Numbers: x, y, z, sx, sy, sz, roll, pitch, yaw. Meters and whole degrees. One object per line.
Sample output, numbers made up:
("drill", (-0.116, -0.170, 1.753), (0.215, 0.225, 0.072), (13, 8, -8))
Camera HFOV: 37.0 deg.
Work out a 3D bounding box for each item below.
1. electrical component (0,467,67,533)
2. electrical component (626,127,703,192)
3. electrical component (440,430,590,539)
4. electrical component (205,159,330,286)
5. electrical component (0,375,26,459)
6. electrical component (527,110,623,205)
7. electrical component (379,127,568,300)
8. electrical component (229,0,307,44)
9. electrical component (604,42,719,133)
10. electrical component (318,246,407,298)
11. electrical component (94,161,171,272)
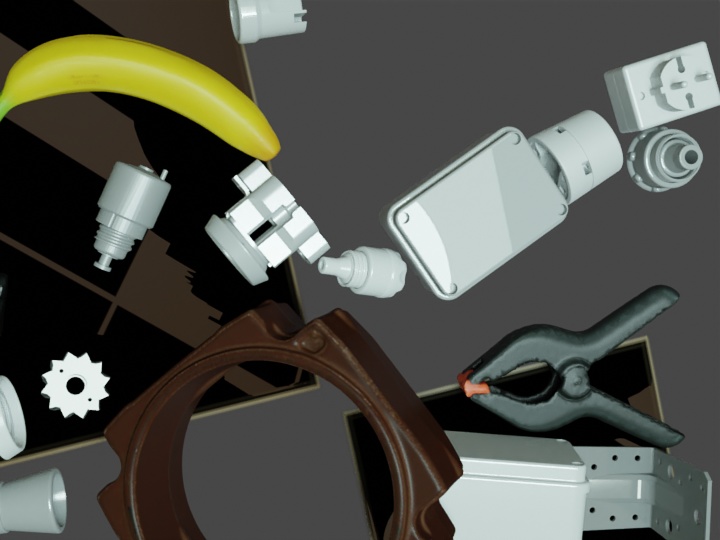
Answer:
("electrical component", (-0.236, 0.160, 0.728), (0.065, 0.044, 0.044), (-7, 95, -3))
("electrical component", (0.224, -0.080, 0.772), (0.048, 0.062, 0.048), (-1, 94, -9))
("electrical component", (0.098, 0.152, 0.754), (0.113, 0.078, 0.057), (4, 96, 0))
("electrical component", (-0.068, -0.027, 0.733), (0.057, 0.058, 0.078), (-40, 99, -7))
("electrical component", (-0.258, 0.102, 0.712), (0.057, 0.058, 0.078), (-15, 95, -5))
("electrical component", (0.153, -0.081, 0.766), (0.047, 0.055, 0.055), (-30, 98, -10))
("electrical component", (0.079, -0.040, 0.755), (0.113, 0.057, 0.078), (-35, 98, -5))
("electrical component", (-0.063, -0.176, 0.733), (0.046, 0.040, 0.040), (-9, 95, -14))
("electrical component", (0.222, -0.130, 0.761), (0.066, 0.077, 0.047), (-18, 97, -7))
("electrical component", (0.000, 0.000, 0.749), (0.061, 0.035, 0.035), (7, 93, -31))
("electrical component", (-0.158, -0.037, 0.726), (0.040, 0.040, 0.078), (24, 90, -10))
